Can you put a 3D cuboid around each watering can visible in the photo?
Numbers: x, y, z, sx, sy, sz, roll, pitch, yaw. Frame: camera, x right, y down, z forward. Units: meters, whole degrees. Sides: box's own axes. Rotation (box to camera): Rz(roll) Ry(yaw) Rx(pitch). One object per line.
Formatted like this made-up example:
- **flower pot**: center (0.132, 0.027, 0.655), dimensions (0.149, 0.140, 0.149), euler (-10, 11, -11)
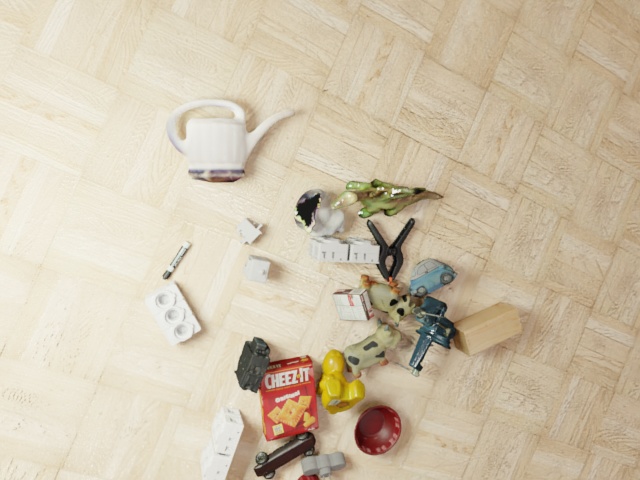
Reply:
- **watering can**: center (-0.236, -0.267, 1.396), dimensions (0.348, 0.104, 0.223), euler (-2, 97, -16)

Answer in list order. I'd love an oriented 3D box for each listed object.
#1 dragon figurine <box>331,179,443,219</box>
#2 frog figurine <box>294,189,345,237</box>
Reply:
- **dragon figurine**: center (0.219, -0.123, 1.486), dimensions (0.411, 0.243, 0.122), euler (-6, 95, -14)
- **frog figurine**: center (0.005, -0.076, 1.508), dimensions (0.159, 0.122, 0.138), euler (10, 81, -54)
